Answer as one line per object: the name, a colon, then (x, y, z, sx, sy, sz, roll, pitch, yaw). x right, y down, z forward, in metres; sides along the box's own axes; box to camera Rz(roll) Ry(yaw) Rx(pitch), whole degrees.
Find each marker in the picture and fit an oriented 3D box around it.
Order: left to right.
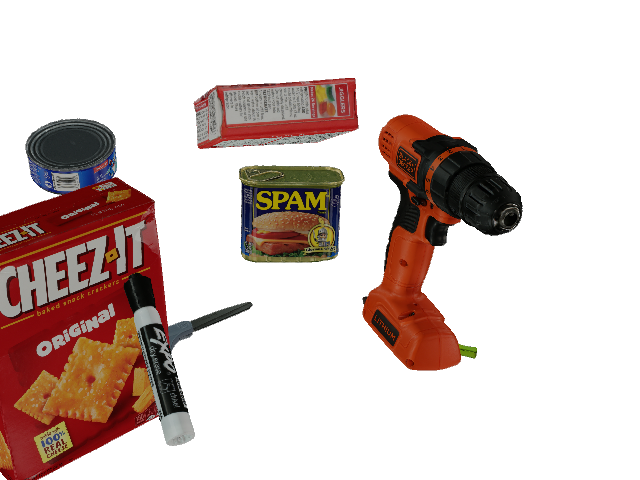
marker: (-0.106, 0.074, 0.694, 0.020, 0.121, 0.020, -16, -27, -9)

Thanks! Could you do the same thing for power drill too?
power drill: (0.094, 0.008, 0.867, 0.057, 0.188, 0.185, -2, 25, -22)

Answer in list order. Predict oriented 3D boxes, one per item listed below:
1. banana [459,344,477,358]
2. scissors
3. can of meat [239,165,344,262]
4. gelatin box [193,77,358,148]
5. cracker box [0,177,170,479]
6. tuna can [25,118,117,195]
banana: (0.103, 0.088, 1.215, 0.069, 0.037, 0.198, 6, 23, -24)
scissors: (-0.145, 0.106, 1.130, 0.201, 0.016, 0.096, -10, 31, -26)
can of meat: (-0.030, -0.026, 1.048, 0.102, 0.084, 0.057, 0, 20, -5)
gelatin box: (-0.026, -0.068, 0.578, 0.073, 0.030, 0.089, -5, 3, -14)
cracker box: (-0.210, 0.076, 0.888, 0.163, 0.214, 0.072, -24, 36, -36)
tuna can: (-0.242, -0.082, 1.042, 0.086, 0.034, 0.086, 1, 40, -1)
